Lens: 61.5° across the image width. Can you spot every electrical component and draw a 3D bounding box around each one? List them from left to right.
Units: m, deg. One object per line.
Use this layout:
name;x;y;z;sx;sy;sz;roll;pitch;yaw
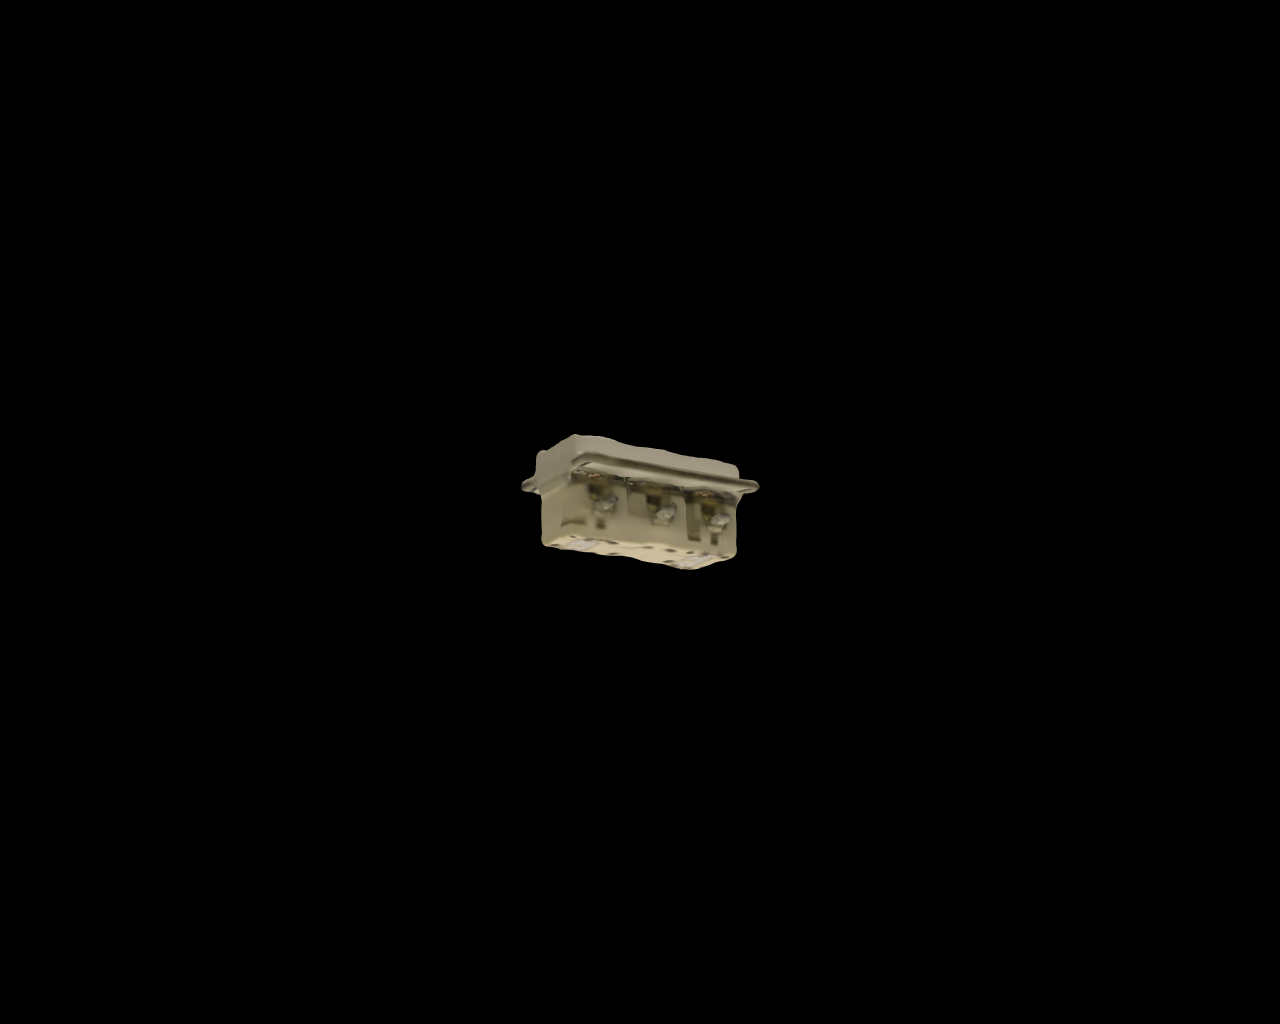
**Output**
electrical component;0.001;-0.003;0.650;0.121;0.063;0.078;10;-18;-33
